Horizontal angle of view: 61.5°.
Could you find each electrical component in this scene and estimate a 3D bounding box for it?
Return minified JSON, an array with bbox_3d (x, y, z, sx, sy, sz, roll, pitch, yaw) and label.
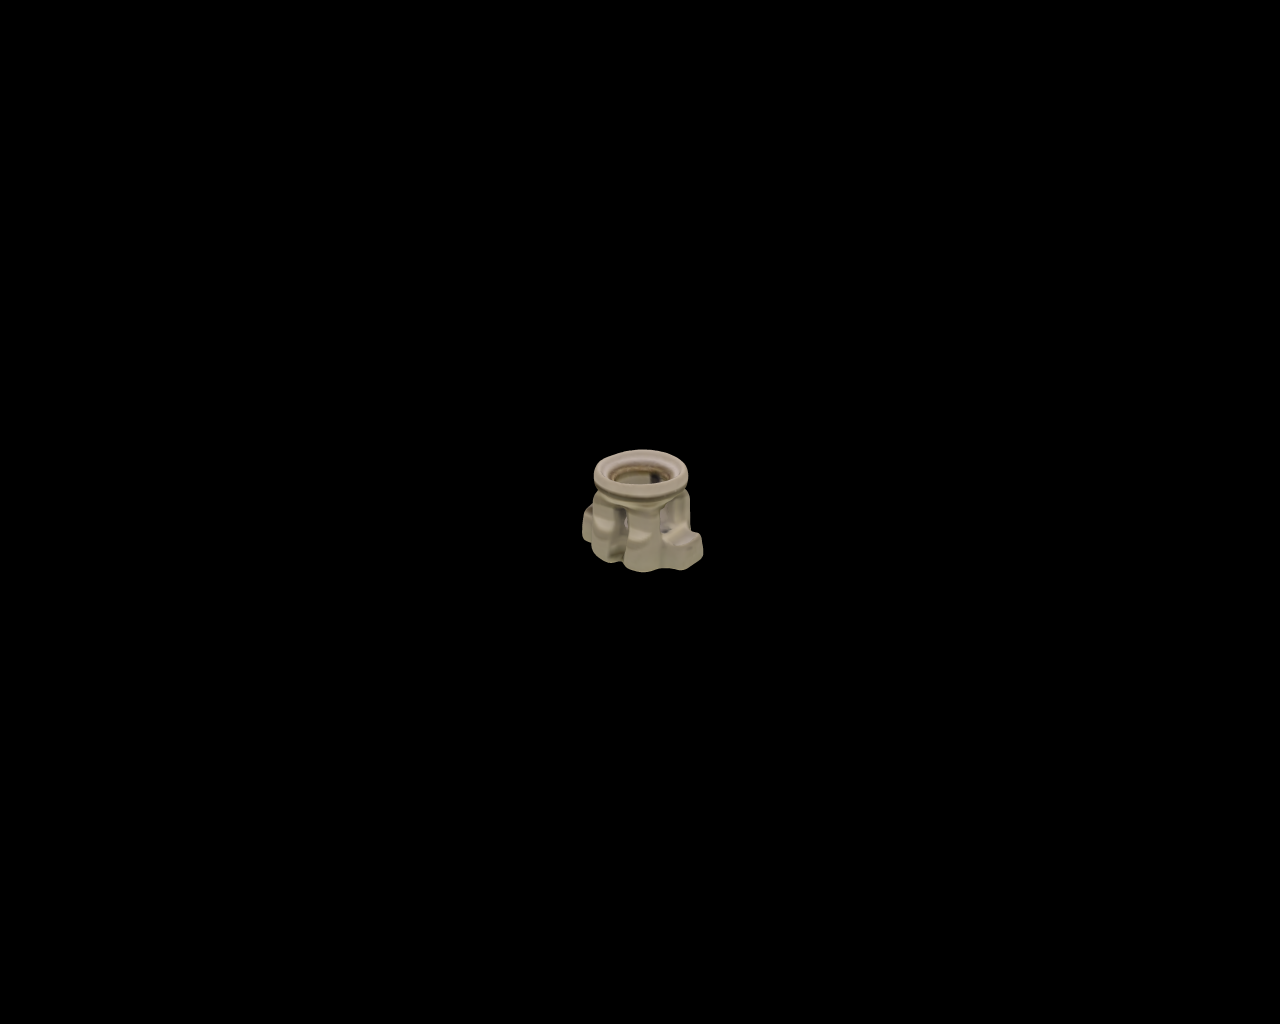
[{"bbox_3d":[0.001,-0.003,0.650,0.078,0.056,0.058,18,32,31],"label":"electrical component"}]
